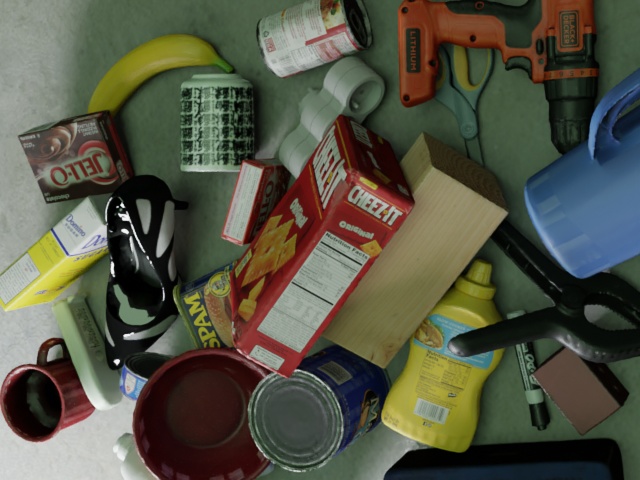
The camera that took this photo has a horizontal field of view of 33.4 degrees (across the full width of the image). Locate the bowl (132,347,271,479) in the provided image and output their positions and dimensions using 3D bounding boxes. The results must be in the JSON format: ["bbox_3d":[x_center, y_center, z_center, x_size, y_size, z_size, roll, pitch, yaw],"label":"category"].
[{"bbox_3d":[-0.120,0.188,1.142,0.162,0.055,0.162,-1,97,-12],"label":"bowl"}]

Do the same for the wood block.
[{"bbox_3d":[0.082,0.011,1.048,0.090,0.090,0.206,29,114,-15],"label":"wood block"}]

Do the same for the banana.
[{"bbox_3d":[-0.194,-0.185,1.199,0.198,0.037,0.069,-19,88,24],"label":"banana"}]

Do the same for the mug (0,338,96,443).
[{"bbox_3d":[-0.315,0.173,1.261,0.093,0.081,0.117,4,97,23],"label":"mug"}]

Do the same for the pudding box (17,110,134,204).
[{"bbox_3d":[-0.280,-0.095,1.230,0.114,0.039,0.090,-8,113,26],"label":"pudding box"}]

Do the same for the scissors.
[{"bbox_3d":[0.132,-0.120,1.076,0.096,0.016,0.202,6,97,20],"label":"scissors"}]

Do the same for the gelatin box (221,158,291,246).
[{"bbox_3d":[-0.066,-0.041,1.138,0.030,0.073,0.089,21,103,20],"label":"gelatin box"}]

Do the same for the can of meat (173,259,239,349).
[{"bbox_3d":[-0.100,0.079,1.174,0.084,0.057,0.102,-25,85,21],"label":"can of meat"}]

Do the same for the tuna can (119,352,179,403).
[{"bbox_3d":[-0.181,0.158,1.200,0.086,0.086,0.034,19,104,20],"label":"tuna can"}]

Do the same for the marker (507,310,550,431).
[{"bbox_3d":[0.209,0.131,1.066,0.020,0.020,0.121,-13,89,24],"label":"marker"}]

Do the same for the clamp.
[{"bbox_3d":[0.226,0.070,1.003,0.210,0.164,0.036,22,147,9],"label":"clamp"}]

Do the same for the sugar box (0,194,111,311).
[{"bbox_3d":[-0.288,0.013,1.228,0.176,0.093,0.048,-35,82,22],"label":"sugar box"}]

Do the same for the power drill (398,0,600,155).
[{"bbox_3d":[0.171,-0.169,1.022,0.188,0.057,0.184,-1,94,12],"label":"power drill"}]

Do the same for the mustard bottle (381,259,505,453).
[{"bbox_3d":[0.134,0.111,1.074,0.096,0.058,0.192,20,103,11],"label":"mustard bottle"}]

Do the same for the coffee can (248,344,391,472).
[{"bbox_3d":[0.003,0.168,1.092,0.103,0.140,0.103,2,96,23],"label":"coffee can"}]

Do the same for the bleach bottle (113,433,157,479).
[{"bbox_3d":[-0.128,0.294,1.193,0.251,0.102,0.068,32,114,24],"label":"bleach bottle"}]

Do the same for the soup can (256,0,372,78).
[{"bbox_3d":[-0.006,-0.213,1.099,0.102,0.068,0.068,-16,89,24],"label":"soup can"}]

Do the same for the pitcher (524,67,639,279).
[{"bbox_3d":[0.302,-0.072,0.940,0.243,0.144,0.149,-31,82,24],"label":"pitcher"}]

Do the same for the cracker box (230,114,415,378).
[{"bbox_3d":[-0.007,0.001,1.035,0.072,0.164,0.214,29,109,-18],"label":"cracker box"}]

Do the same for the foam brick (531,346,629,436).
[{"bbox_3d":[0.252,0.140,1.030,0.051,0.052,0.078,-42,79,21],"label":"foam brick"}]
